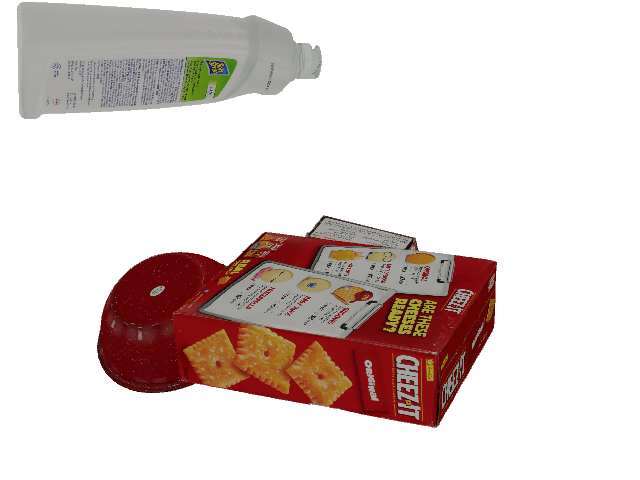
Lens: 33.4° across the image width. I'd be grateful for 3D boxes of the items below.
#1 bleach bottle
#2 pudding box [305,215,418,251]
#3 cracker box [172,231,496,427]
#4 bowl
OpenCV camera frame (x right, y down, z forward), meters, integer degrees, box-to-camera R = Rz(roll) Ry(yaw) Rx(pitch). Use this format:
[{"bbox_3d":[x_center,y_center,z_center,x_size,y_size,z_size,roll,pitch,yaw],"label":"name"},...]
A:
[{"bbox_3d":[-0.125,-0.149,0.900,0.250,0.068,0.103,-1,-28,-15],"label":"bleach bottle"},{"bbox_3d":[0.047,0.030,1.043,0.114,0.090,0.039,13,45,34],"label":"pudding box"},{"bbox_3d":[0.016,0.065,0.849,0.214,0.072,0.164,7,26,22],"label":"cracker box"},{"bbox_3d":[-0.144,0.063,1.000,0.162,0.162,0.055,0,-43,21],"label":"bowl"}]
